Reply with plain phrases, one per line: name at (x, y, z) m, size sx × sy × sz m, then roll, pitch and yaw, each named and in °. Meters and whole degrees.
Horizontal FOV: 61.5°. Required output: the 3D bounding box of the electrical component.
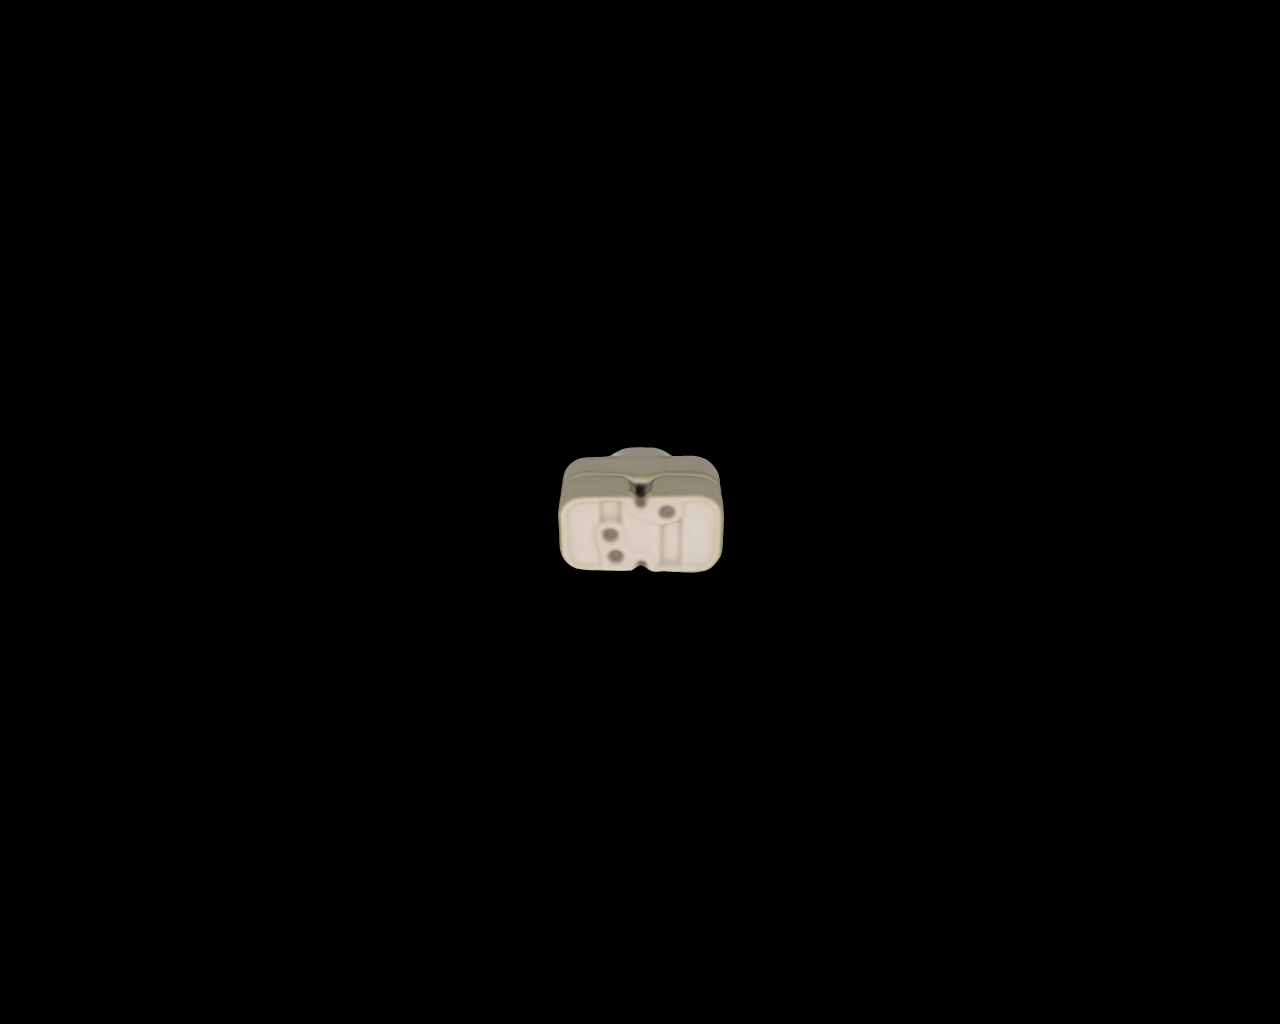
electrical component at (0.001, -0.003, 0.650) m, size 0.095 × 0.053 × 0.059 m, roll 0°, pitch 32°, yaw 0°
